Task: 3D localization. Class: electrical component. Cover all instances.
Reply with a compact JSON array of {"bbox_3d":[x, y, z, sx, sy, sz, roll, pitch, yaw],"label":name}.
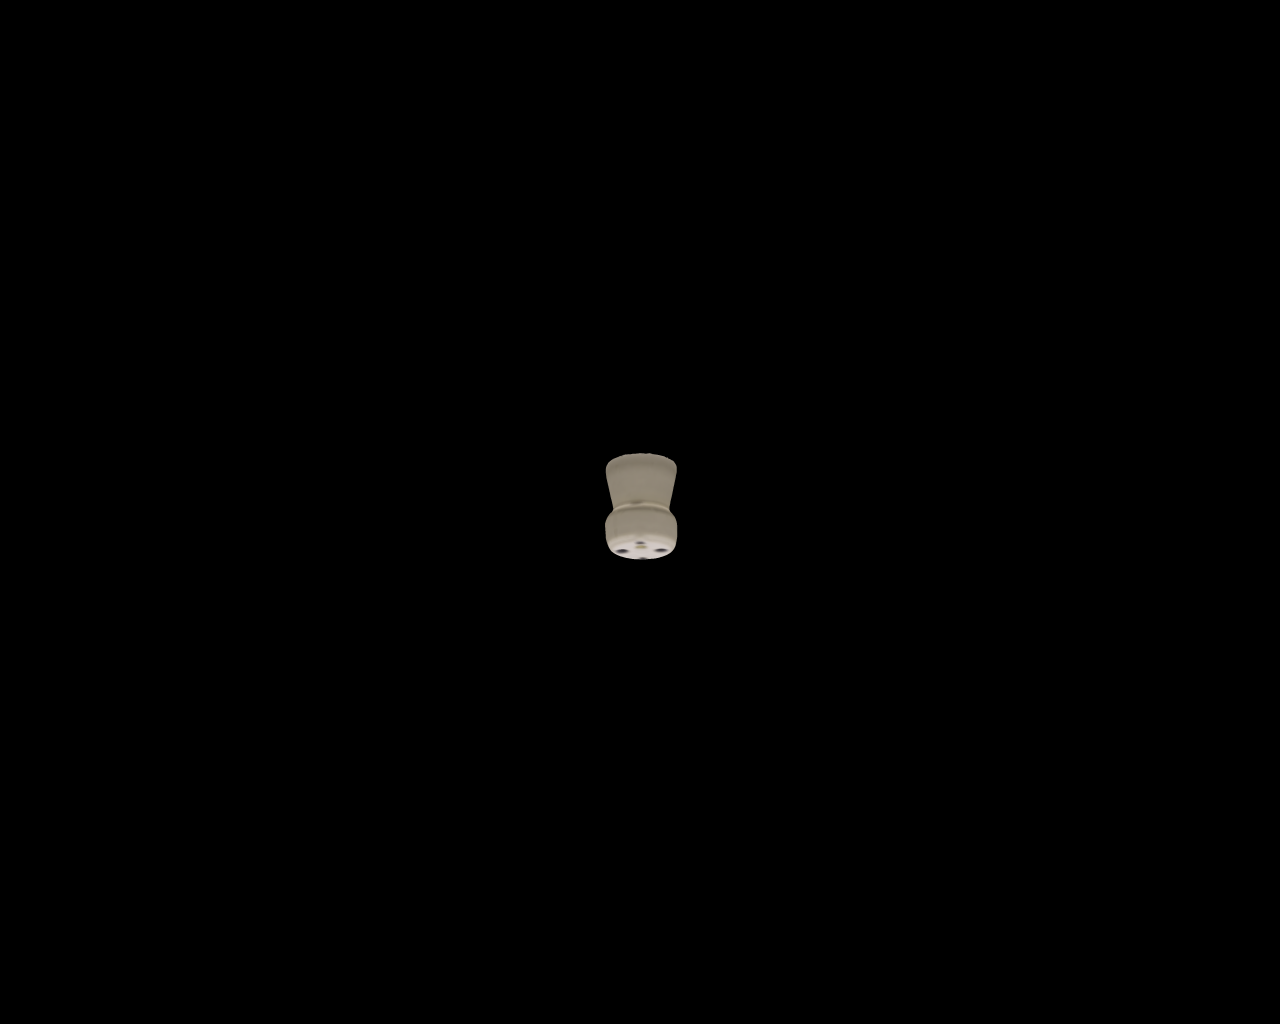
[{"bbox_3d":[0.001,-0.003,0.650,0.045,0.055,0.044,0,-19,0],"label":"electrical component"}]
